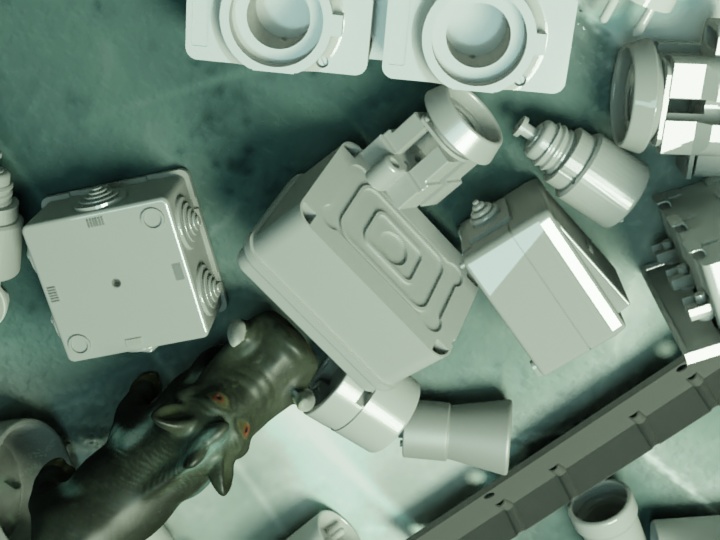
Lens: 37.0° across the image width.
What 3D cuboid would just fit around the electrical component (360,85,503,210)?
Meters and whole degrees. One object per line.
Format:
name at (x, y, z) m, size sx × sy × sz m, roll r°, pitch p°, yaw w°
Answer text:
electrical component at (0.040, -0.064, 0.555) m, size 0.055 × 0.066 × 0.048 m, roll -40°, pitch 76°, yaw 29°

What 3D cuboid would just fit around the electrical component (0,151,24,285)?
electrical component at (-0.208, -0.029, 0.600) m, size 0.040 × 0.040 × 0.078 m, roll 11°, pitch 112°, yaw -1°

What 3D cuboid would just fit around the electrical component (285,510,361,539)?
electrical component at (-0.026, 0.202, 0.679) m, size 0.077 × 0.044 × 0.079 m, roll -41°, pitch 104°, yaw 18°

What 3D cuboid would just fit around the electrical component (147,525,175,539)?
electrical component at (-0.146, 0.156, 0.671) m, size 0.044 × 0.044 × 0.065 m, roll -19°, pitch 105°, yaw 11°

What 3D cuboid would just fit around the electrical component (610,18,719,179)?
electrical component at (0.160, -0.087, 0.543) m, size 0.057 × 0.058 × 0.078 m, roll 2°, pitch 115°, yaw 0°

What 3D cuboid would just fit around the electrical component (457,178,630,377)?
electrical component at (0.096, -0.004, 0.578) m, size 0.061 × 0.061 × 0.096 m, roll -32°, pitch 106°, yaw 15°

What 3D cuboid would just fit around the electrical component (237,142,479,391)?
electrical component at (0.000, 0.000, 0.573) m, size 0.113 × 0.078 × 0.057 m, roll 46°, pitch 131°, yaw -13°

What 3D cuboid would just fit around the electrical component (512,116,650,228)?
electrical component at (0.116, -0.055, 0.568) m, size 0.078 × 0.040 × 0.040 m, roll 32°, pitch 110°, yaw -8°

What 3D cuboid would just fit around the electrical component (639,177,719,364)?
electrical component at (0.186, -0.004, 0.540) m, size 0.079 × 0.121 × 0.063 m, roll -19°, pitch 107°, yaw 11°

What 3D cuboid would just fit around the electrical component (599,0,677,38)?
electrical component at (0.146, -0.152, 0.525) m, size 0.077 × 0.043 × 0.079 m, roll 21°, pitch 120°, yaw -7°

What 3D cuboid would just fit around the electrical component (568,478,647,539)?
electrical component at (0.152, 0.156, 0.652) m, size 0.040 × 0.040 × 0.046 m, roll -21°, pitch 115°, yaw 12°

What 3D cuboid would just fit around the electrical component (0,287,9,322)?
electrical component at (-0.225, 0.026, 0.612) m, size 0.035 × 0.061 × 0.035 m, roll 1°, pitch 112°, yaw 3°

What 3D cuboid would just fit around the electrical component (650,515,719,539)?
electrical component at (0.221, 0.187, 0.656) m, size 0.077 × 0.044 × 0.079 m, roll -6°, pitch 111°, yaw 6°

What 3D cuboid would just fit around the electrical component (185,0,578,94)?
electrical component at (0.012, -0.150, 0.526) m, size 0.186 × 0.060 × 0.105 m, roll 6°, pitch 112°, yaw 1°

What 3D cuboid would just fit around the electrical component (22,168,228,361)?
electrical component at (-0.130, -0.001, 0.601) m, size 0.100 × 0.048 × 0.099 m, roll -11°, pitch 111°, yaw 8°

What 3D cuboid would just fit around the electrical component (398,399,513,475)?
electrical component at (0.056, 0.095, 0.633) m, size 0.065 × 0.044 × 0.044 m, roll 4°, pitch 112°, yaw 7°

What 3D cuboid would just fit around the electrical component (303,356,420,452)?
electrical component at (0.002, 0.072, 0.620) m, size 0.047 × 0.055 × 0.055 m, roll 36°, pitch 110°, yaw -14°
